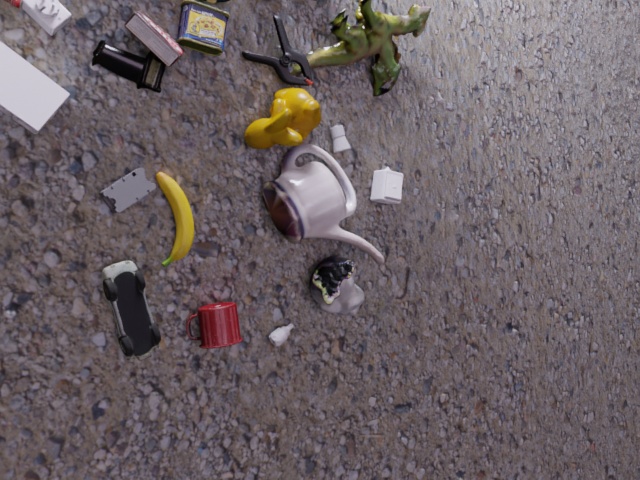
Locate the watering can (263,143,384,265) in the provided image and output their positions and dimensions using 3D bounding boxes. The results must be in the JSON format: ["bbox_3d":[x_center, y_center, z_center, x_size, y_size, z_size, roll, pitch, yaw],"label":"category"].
[{"bbox_3d":[0.004,-0.060,1.199,0.227,0.102,0.348,-28,87,-29],"label":"watering can"}]

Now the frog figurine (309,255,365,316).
[{"bbox_3d":[0.047,0.115,1.260,0.157,0.123,0.139,54,49,-60],"label":"frog figurine"}]

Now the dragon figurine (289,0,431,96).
[{"bbox_3d":[0.122,-0.472,1.304,0.412,0.123,0.239,-46,119,-6],"label":"dragon figurine"}]
